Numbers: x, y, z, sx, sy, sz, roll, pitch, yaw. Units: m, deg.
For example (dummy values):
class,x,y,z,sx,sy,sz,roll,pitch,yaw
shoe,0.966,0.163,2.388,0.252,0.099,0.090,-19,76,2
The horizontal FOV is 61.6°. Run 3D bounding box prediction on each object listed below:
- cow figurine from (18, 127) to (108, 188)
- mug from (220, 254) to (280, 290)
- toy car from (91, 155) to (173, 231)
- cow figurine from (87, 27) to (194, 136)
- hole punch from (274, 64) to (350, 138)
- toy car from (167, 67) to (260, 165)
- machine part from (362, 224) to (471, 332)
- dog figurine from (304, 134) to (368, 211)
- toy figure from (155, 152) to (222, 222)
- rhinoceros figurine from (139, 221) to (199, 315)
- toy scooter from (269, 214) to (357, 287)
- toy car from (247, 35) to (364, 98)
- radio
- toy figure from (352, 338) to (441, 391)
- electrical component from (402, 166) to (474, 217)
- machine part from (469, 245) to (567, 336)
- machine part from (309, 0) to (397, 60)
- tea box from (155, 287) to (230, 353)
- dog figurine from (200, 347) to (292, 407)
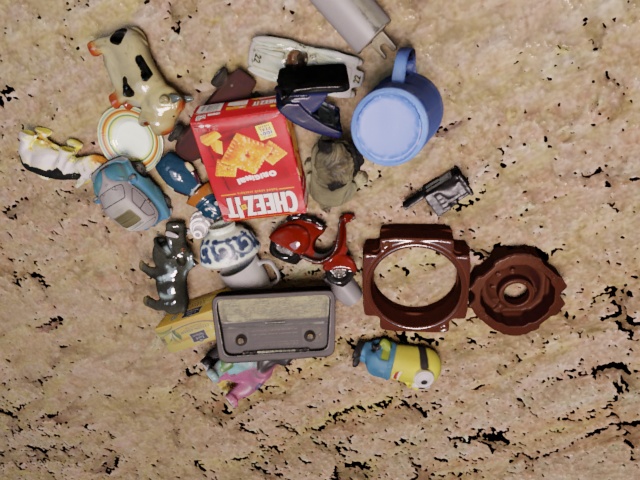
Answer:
class,x,y,z,sx,sy,sz,roll,pitch,yaw
cow figurine,-0.499,-0.147,1.047,0.167,0.068,0.098,23,114,-2
mug,-0.130,0.082,1.090,0.110,0.081,0.107,-22,119,11
toy car,-0.364,-0.070,1.027,0.109,0.103,0.161,-25,125,17
cow figurine,-0.309,-0.276,0.947,0.127,0.085,0.194,-20,95,15
hole punch,-0.013,-0.222,0.856,0.116,0.142,0.092,0,129,0
toy car,-0.192,-0.225,0.976,0.089,0.053,0.202,34,114,-23
machine part,0.182,0.075,1.030,0.202,0.087,0.200,1,113,7
dog figurine,0.019,-0.103,0.921,0.121,0.191,0.172,4,115,7
toy figure,-0.245,-0.102,1.032,0.154,0.058,0.064,45,143,-13
rhinoceros figurine,-0.300,0.056,1.084,0.112,0.073,0.190,4,95,28
toy scooter,-0.002,-0.003,1.029,0.184,0.075,0.135,23,96,9
toy car,-0.024,-0.296,0.918,0.202,0.056,0.073,15,114,3
radio,-0.085,0.159,1.026,0.230,0.073,0.131,-3,94,-2
toy figure,0.160,0.248,1.110,0.180,0.082,0.089,15,73,11
electrical component,0.211,-0.078,0.966,0.119,0.075,0.047,-35,103,16
machine part,0.372,0.096,1.026,0.179,0.056,0.179,3,115,7
machine part,0.031,-0.386,0.860,0.243,0.079,0.079,44,112,-11
tea box,-0.245,0.164,1.127,0.170,0.098,0.068,-19,109,14
dog figurine,-0.132,0.243,1.147,0.219,0.192,0.108,-34,103,-15
